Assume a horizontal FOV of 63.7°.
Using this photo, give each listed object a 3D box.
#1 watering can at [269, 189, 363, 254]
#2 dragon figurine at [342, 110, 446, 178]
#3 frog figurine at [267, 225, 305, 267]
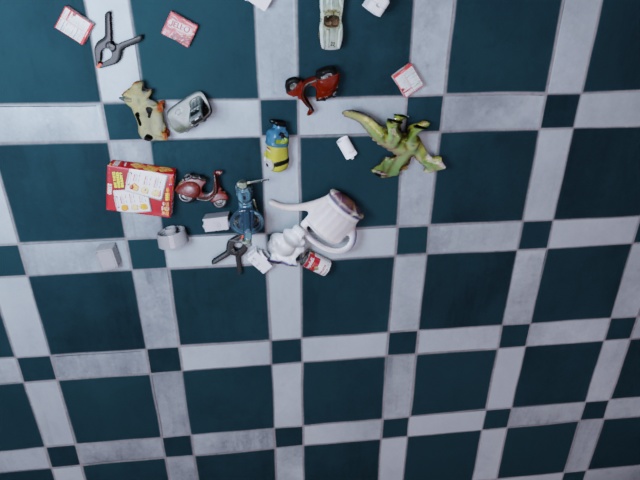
[{"bbox_3d":[0.006,-0.093,1.853,0.345,0.222,0.106,38,19,-13],"label":"watering can"},{"bbox_3d":[0.249,-0.314,1.779,0.410,0.237,0.125,9,33,-9],"label":"dragon figurine"},{"bbox_3d":[-0.117,0.007,1.879,0.137,0.157,0.124,21,17,1],"label":"frog figurine"}]
